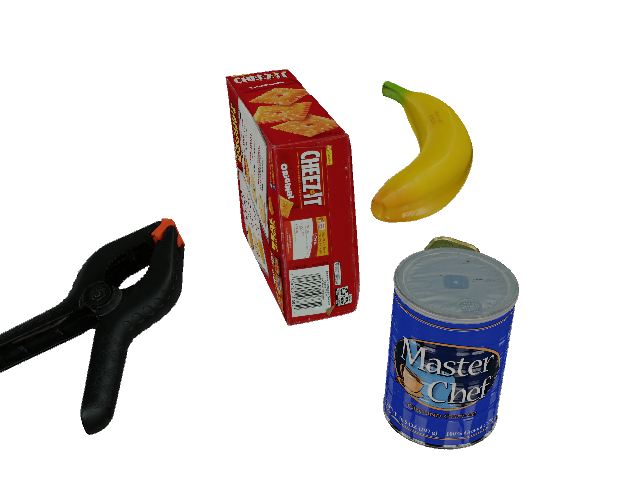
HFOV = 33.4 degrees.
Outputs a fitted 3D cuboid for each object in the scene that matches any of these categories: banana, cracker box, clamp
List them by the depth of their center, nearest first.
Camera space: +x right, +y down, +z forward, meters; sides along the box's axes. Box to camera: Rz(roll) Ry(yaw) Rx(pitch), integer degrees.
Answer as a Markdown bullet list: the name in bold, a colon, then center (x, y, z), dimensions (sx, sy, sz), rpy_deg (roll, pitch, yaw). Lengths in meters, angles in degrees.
- **clamp**: center (-0.162, 0.050, 0.750), dimensions (0.120, 0.171, 0.039), rpy_deg (16, -38, 19)
- **banana**: center (0.073, -0.059, 0.751), dimensions (0.069, 0.037, 0.197), rpy_deg (5, 30, 3)
- **cracker box**: center (-0.027, -0.047, 0.958), dimensions (0.072, 0.164, 0.214), rpy_deg (-9, 25, -11)

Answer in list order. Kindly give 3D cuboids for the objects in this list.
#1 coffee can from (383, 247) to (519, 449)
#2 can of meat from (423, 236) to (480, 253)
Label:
- **coffee can**: center (0.109, 0.092, 0.912), dimensions (0.103, 0.140, 0.103), rpy_deg (2, 32, -1)
- **can of meat**: center (0.133, 0.057, 1.187), dimensions (0.057, 0.084, 0.102), rpy_deg (19, 31, 18)
